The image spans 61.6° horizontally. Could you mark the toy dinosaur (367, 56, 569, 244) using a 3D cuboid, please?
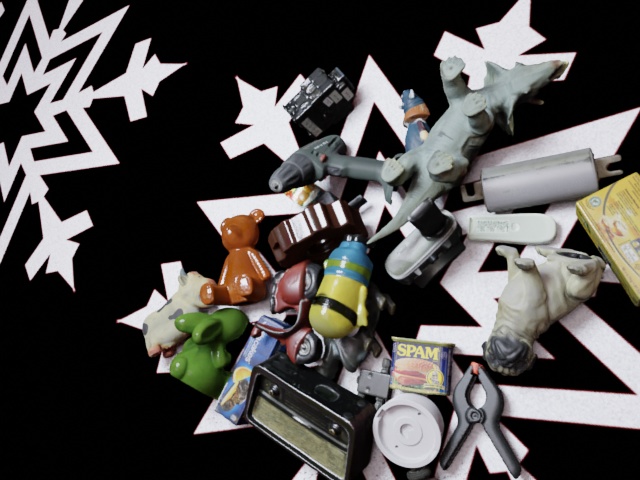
[{"bbox_3d":[0.223,-0.155,0.900,0.131,0.192,0.404,46,107,32],"label":"toy dinosaur"}]

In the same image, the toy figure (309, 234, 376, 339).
[{"bbox_3d":[0.037,0.076,0.896,0.082,0.089,0.180,156,131,-69],"label":"toy figure"}]

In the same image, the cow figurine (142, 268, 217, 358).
[{"bbox_3d":[-0.288,0.145,1.118,0.195,0.085,0.127,-37,68,14],"label":"cow figurine"}]

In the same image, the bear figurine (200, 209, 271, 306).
[{"bbox_3d":[-0.164,0.029,1.064,0.120,0.132,0.196,-11,76,19],"label":"bear figurine"}]

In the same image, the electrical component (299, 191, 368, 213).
[{"bbox_3d":[0.027,-0.058,1.022,0.119,0.074,0.048,-39,63,16],"label":"electrical component"}]

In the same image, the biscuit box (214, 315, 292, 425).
[{"bbox_3d":[-0.120,0.243,1.012,0.059,0.062,0.202,24,86,28],"label":"biscuit box"}]

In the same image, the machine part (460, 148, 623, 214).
[{"bbox_3d":[0.352,-0.093,0.868,0.243,0.079,0.079,-11,71,23],"label":"machine part"}]

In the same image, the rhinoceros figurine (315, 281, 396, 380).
[{"bbox_3d":[0.055,0.160,0.944,0.112,0.073,0.190,26,87,29],"label":"rhinoceros figurine"}]

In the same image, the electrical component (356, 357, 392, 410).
[{"bbox_3d":[0.094,0.247,0.928,0.063,0.021,0.094,7,79,29],"label":"electrical component"}]

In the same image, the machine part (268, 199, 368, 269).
[{"bbox_3d":[-0.002,-0.003,0.968,0.179,0.179,0.056,-28,65,17],"label":"machine part"}]

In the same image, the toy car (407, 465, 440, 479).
[{"bbox_3d":[0.107,0.426,0.850,0.202,0.053,0.089,-25,76,14],"label":"toy car"}]

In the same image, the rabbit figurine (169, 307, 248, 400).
[{"bbox_3d":[-0.216,0.197,1.040,0.121,0.159,0.170,17,68,39],"label":"rabbit figurine"}]

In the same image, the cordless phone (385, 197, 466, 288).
[{"bbox_3d":[0.158,0.003,0.875,0.146,0.184,0.089,-44,65,8],"label":"cordless phone"}]

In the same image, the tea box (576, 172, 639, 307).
[{"bbox_3d":[0.464,0.000,0.788,0.098,0.068,0.170,-28,63,16],"label":"tea box"}]

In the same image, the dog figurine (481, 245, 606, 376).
[{"bbox_3d":[0.341,0.112,0.818,0.172,0.121,0.190,3,103,8],"label":"dog figurine"}]

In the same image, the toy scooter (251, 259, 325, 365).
[{"bbox_3d":[-0.058,0.125,0.948,0.135,0.075,0.184,-3,73,25],"label":"toy scooter"}]

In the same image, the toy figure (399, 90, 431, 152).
[{"bbox_3d":[0.180,-0.206,0.997,0.064,0.058,0.154,-20,69,45],"label":"toy figure"}]

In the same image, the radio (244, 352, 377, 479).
[{"bbox_3d":[-0.019,0.296,0.913,0.230,0.073,0.131,23,116,29],"label":"radio"}]

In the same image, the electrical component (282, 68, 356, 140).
[{"bbox_3d":[0.006,-0.275,1.074,0.134,0.114,0.058,-41,66,10],"label":"electrical component"}]

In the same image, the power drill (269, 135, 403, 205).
[{"bbox_3d":[0.041,-0.121,0.977,0.208,0.232,0.085,8,119,17],"label":"power drill"}]
